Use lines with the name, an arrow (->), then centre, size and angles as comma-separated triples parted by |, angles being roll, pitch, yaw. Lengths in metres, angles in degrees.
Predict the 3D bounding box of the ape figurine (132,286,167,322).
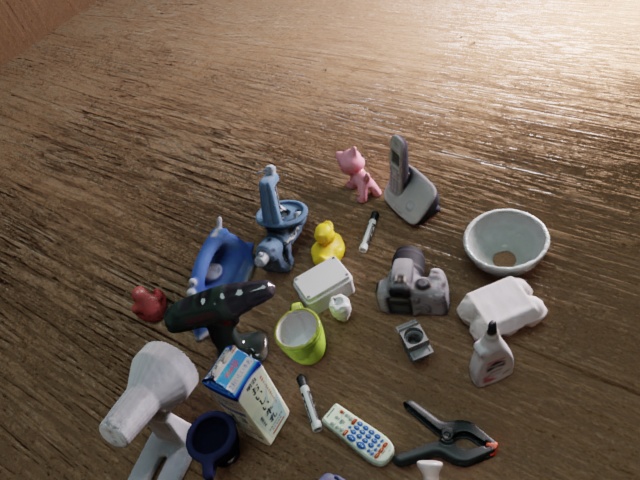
ape figurine -> -0.389, 0.137, 1.284 | 0.078, 0.092, 0.076 | -26, 47, -7

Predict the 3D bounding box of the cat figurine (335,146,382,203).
cat figurine -> 0.091, -0.172, 1.403 | 0.067, 0.118, 0.127 | -28, 47, -9

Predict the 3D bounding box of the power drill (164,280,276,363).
power drill -> -0.173, 0.161, 1.117 | 0.229, 0.209, 0.075 | -11, 47, 7

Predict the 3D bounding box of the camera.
camera -> 0.191, 0.073, 1.163 | 0.143, 0.101, 0.137 | 0, 49, 17

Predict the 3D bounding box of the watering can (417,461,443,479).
watering can -> 0.155, 0.403, 0.809 | 0.101, 0.194, 0.172 | -20, 46, -1

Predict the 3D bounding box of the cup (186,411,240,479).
cup -> -0.178, 0.373, 1.005 | 0.091, 0.095, 0.117 | -11, 47, 7

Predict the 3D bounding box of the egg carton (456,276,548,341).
egg carton -> 0.342, 0.134, 1.084 | 0.150, 0.069, 0.107 | -23, 46, -4

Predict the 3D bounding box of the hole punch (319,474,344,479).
hole punch -> 0.019, 0.426, 0.900 | 0.108, 0.091, 0.101 | 28, 62, 35

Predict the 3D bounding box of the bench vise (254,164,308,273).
bench vise -> -0.091, -0.044, 1.271 | 0.121, 0.220, 0.207 | -8, 47, 10

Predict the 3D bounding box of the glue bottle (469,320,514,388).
glue bottle -> 0.292, 0.189, 0.977 | 0.078, 0.173, 0.037 | -25, 47, -6

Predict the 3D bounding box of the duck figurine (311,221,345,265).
duck figurine -> 0.012, 0.005, 1.289 | 0.077, 0.086, 0.104 | 2, 50, 18

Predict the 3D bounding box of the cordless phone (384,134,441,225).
cordless phone -> 0.201, -0.138, 1.293 | 0.094, 0.185, 0.147 | -32, 48, -12

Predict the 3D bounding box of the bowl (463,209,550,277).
bowl -> 0.380, 0.018, 1.174 | 0.167, 0.075, 0.167 | -8, 47, 9

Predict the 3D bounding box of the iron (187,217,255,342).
iron -> -0.239, 0.079, 1.258 | 0.118, 0.142, 0.258 | 3, 50, 20

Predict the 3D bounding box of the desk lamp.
desk lamp -> -0.289, 0.314, 1.009 | 0.117, 0.214, 0.203 | 6, 51, 22
